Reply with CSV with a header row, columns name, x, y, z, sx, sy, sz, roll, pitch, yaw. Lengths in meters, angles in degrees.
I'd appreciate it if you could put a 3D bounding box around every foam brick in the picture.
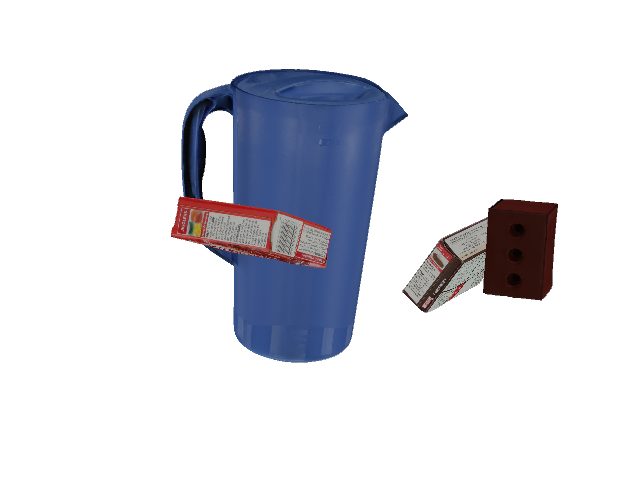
name,x,y,z,sx,sy,sz,roll,pitch,yaw
foam brick,0.173,0.007,0.922,0.053,0.078,0.051,6,15,21

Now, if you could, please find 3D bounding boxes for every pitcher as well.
name,x,y,z,sx,sy,sz,roll,pitch,yaw
pitcher,-0.027,-0.023,0.925,0.149,0.243,0.144,19,25,34

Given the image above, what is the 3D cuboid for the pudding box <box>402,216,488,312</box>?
name,x,y,z,sx,sy,sz,roll,pitch,yaw
pudding box,0.152,0.023,1.150,0.113,0.039,0.090,-25,-26,-45

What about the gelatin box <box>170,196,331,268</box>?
name,x,y,z,sx,sy,sz,roll,pitch,yaw
gelatin box,-0.043,-0.004,0.700,0.073,0.030,0.089,9,-4,24
